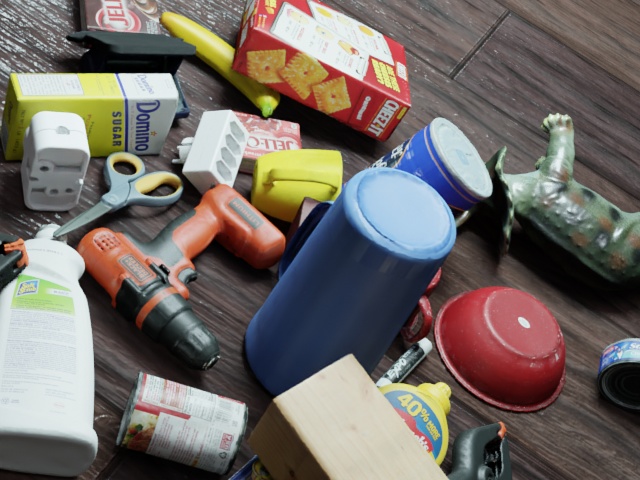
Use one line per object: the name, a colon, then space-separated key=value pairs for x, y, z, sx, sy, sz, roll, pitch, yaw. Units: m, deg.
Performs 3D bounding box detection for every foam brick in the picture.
foam brick: x=-0.008 y=0.001 z=1.144 sx=0.053 sy=0.078 sz=0.051 roll=19 pitch=46 yaw=-9

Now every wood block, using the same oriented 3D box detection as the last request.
wood block: x=0.042 y=0.212 z=0.883 sx=0.090 sy=0.091 sz=0.206 roll=-26 pitch=69 yaw=-34

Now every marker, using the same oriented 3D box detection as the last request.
marker: x=0.078 y=0.139 z=1.102 sx=0.020 sy=0.020 sz=0.120 roll=40 pitch=45 yaw=12

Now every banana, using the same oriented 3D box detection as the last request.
banana: x=-0.112 y=-0.216 z=1.307 sx=0.198 sy=0.037 sz=0.069 roll=41 pitch=8 yaw=17

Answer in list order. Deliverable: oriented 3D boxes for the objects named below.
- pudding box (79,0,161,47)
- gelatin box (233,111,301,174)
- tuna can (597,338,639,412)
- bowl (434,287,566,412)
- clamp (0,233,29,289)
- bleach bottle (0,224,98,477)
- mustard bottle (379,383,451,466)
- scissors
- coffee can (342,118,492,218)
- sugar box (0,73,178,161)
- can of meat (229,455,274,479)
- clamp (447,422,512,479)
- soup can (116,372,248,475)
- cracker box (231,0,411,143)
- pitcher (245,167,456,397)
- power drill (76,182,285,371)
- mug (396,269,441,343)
pudding box: x=-0.248 y=-0.281 z=1.313 sx=0.089 sy=0.039 sz=0.113 roll=4 pitch=50 yaw=-23
gelatin box: x=-0.066 y=-0.110 z=1.251 sx=0.089 sy=0.030 sz=0.073 roll=10 pitch=48 yaw=-17
tuna can: x=0.350 y=0.150 z=1.175 sx=0.086 sy=0.086 sz=0.033 roll=27 pitch=46 yaw=-1
bowl: x=0.209 y=0.106 z=1.170 sx=0.162 sy=0.055 sz=0.162 roll=14 pitch=46 yaw=-15
clamp: x=-0.370 y=0.025 z=0.948 sx=0.209 sy=0.036 sz=0.165 roll=-18 pitch=57 yaw=-16
bleach bottle: x=-0.246 y=0.086 z=0.965 sx=0.102 sy=0.068 sz=0.251 roll=11 pitch=44 yaw=-17
mustard bottle: x=0.070 y=0.193 z=1.020 sx=0.096 sy=0.058 sz=0.191 roll=50 pitch=46 yaw=5
scissors: x=-0.225 y=-0.051 z=1.105 sx=0.096 sy=0.016 sz=0.201 roll=40 pitch=32 yaw=22
coffee can: x=0.104 y=-0.055 z=1.181 sx=0.102 sy=0.140 sz=0.103 roll=39 pitch=31 yaw=-29
sugar box: x=-0.246 y=-0.132 z=1.140 sx=0.175 sy=0.093 sz=0.048 roll=-3 pitch=53 yaw=-28
can of meat: x=-0.042 y=0.241 z=0.927 sx=0.102 sy=0.058 sz=0.083 roll=42 pitch=43 yaw=13
clamp: x=0.153 y=0.245 z=1.018 sx=0.171 sy=0.039 sz=0.120 roll=-43 pitch=110 yaw=-52
soup can: x=-0.122 y=0.164 z=0.949 sx=0.102 sy=0.069 sz=0.068 roll=18 pitch=45 yaw=-10
cracker box: x=0.002 y=-0.226 z=1.328 sx=0.213 sy=0.072 sz=0.164 roll=25 pitch=33 yaw=-16
pitcher: x=0.025 y=0.038 z=1.007 sx=0.149 sy=0.243 sz=0.144 roll=36 pitch=44 yaw=5
power drill: x=-0.123 y=0.030 z=1.077 sx=0.184 sy=0.057 sz=0.187 roll=43 pitch=46 yaw=15
mug: x=0.083 y=0.054 z=1.136 sx=0.093 sy=0.082 sz=0.117 roll=-8 pitch=55 yaw=-31
